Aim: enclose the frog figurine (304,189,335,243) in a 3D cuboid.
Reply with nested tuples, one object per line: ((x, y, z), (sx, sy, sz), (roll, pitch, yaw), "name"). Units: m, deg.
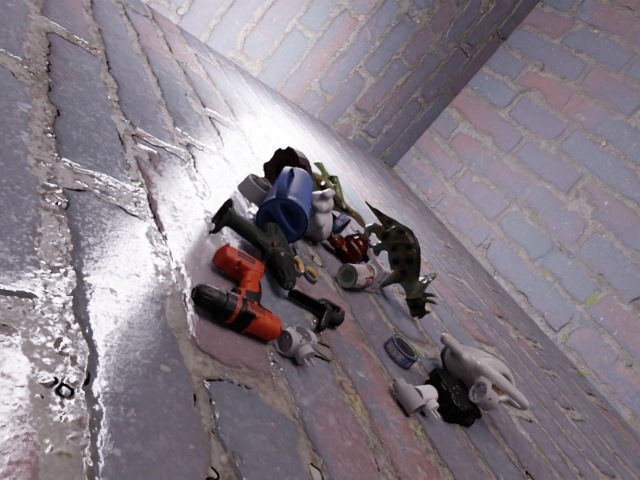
((0.005, -0.076, 1.517), (0.123, 0.158, 0.139), (43, 16, 1), "frog figurine")

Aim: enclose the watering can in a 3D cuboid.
((0.388, 0.319, 1.324), (0.345, 0.105, 0.224), (41, -9, -16), "watering can")

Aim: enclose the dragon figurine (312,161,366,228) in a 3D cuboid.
((0.048, -0.138, 1.766), (0.407, 0.121, 0.246), (40, 11, -18), "dragon figurine")
